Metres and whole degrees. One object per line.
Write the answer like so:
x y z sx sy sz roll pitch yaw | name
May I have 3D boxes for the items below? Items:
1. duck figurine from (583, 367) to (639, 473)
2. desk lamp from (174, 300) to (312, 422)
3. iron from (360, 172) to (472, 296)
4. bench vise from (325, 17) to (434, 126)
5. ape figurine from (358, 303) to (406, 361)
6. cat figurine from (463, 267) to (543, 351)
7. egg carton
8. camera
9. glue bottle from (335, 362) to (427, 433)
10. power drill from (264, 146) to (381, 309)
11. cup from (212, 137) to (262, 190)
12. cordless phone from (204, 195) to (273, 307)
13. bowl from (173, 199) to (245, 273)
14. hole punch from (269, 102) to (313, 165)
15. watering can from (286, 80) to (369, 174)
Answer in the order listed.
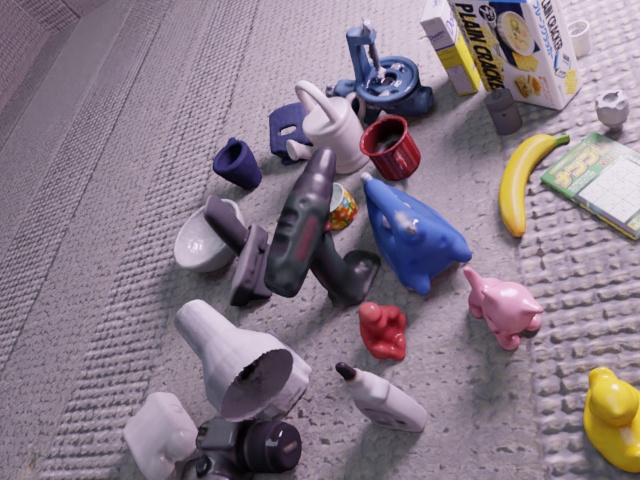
0.311 0.182 0.598 0.077 0.086 0.104 -25 44 19 | duck figurine
-0.108 0.178 0.825 0.118 0.214 0.202 -49 42 -7 | desk lamp
0.116 -0.039 0.889 0.118 0.142 0.257 -39 42 4 | iron
0.084 -0.302 1.074 0.206 0.220 0.121 -16 48 27 | bench vise
0.084 0.122 0.817 0.078 0.092 0.075 -50 42 -9 | ape figurine
0.227 0.078 0.725 0.067 0.118 0.127 -41 42 2 | cat figurine
-0.254 0.318 0.928 0.107 0.070 0.149 -50 42 -8 | egg carton
-0.104 0.303 0.803 0.136 0.101 0.143 -11 50 31 | camera
0.067 0.191 0.711 0.077 0.174 0.037 -2 55 36 | glue bottle
0.008 0.003 0.886 0.075 0.209 0.230 6 60 40 | power drill
-0.172 -0.163 1.247 0.091 0.095 0.117 -26 44 18 | cup
-0.158 0.020 1.017 0.094 0.186 0.147 -16 48 27 | cordless phone
-0.210 0.004 1.153 0.167 0.075 0.167 -20 46 23 | bowl
-0.055 -0.227 1.214 0.108 0.091 0.101 -12 50 30 | hole punch
0.013 -0.215 1.075 0.100 0.195 0.173 10 63 42 | watering can
